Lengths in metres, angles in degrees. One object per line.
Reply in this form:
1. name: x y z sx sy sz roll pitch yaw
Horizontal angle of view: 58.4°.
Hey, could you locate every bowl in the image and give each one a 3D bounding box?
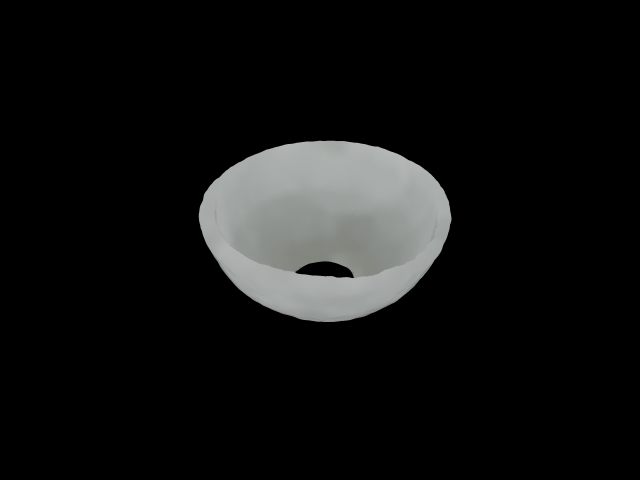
1. bowl: 0.004 0.001 0.400 0.167 0.075 0.167 0 39 0
